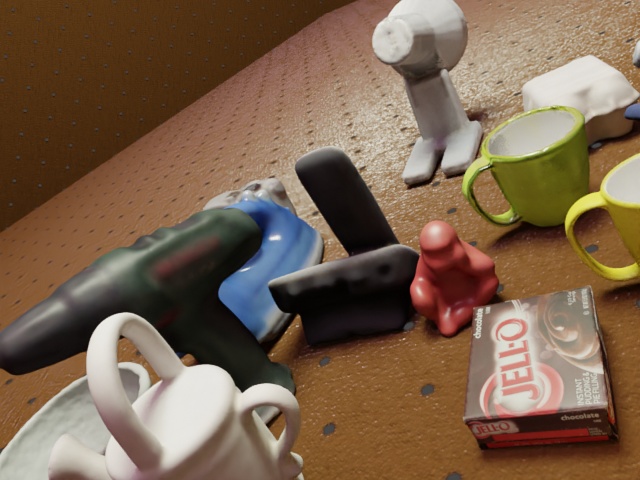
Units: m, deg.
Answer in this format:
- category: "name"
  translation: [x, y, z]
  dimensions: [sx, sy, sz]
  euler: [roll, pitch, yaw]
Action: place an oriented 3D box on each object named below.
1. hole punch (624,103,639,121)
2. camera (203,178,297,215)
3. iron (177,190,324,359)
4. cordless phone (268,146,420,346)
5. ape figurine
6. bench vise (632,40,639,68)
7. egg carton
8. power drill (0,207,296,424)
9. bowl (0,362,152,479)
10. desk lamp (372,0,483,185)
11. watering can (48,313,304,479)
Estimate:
- category: "hole punch"
  translation: [0.335, -0.093, 0.491]
  dimensions: [0.101, 0.091, 0.108]
  euler: [-30, 25, -1]
- category: "camera"
  translation: [-0.129, -0.028, 0.855]
  dimensions: [0.136, 0.101, 0.143]
  euler: [-11, 30, 35]
- category: "iron"
  translation: [-0.089, 0.018, 0.675]
  dimensions: [0.118, 0.142, 0.259]
  euler: [-9, 32, 38]
- category: "cordless phone"
  translation: [0.005, 0.002, 0.552]
  dimensions: [0.147, 0.185, 0.094]
  euler: [-19, 27, 22]
- category: "ape figurine"
  translation: [0.112, 0.025, 0.505]
  dimensions: [0.077, 0.092, 0.076]
  euler: [-17, 27, 25]
- category: "bench vise"
  translation: [0.398, -0.220, 0.513]
  dimensions: [0.207, 0.220, 0.121]
  euler: [-21, 26, 17]
- category: "egg carton"
  translation: [0.305, -0.164, 0.685]
  dimensions: [0.107, 0.069, 0.150]
  euler: [-23, 25, 15]
- category: "power drill"
  translation: [-0.117, 0.087, 0.492]
  dimensions: [0.075, 0.209, 0.230]
  euler: [-1, 37, 46]
- category: "bowl"
  translation: [-0.216, 0.200, 0.544]
  dimensions: [0.167, 0.075, 0.167]
  euler: [-24, 25, 12]
- category: "desk lamp"
  translation: [0.148, -0.221, 0.790]
  dimensions: [0.117, 0.214, 0.203]
  euler: [-14, 29, 30]
- category: "watering can"
  translation: [-0.103, 0.138, 0.396]
  dimensions: [0.173, 0.194, 0.100]
  euler: [-34, 25, -9]
